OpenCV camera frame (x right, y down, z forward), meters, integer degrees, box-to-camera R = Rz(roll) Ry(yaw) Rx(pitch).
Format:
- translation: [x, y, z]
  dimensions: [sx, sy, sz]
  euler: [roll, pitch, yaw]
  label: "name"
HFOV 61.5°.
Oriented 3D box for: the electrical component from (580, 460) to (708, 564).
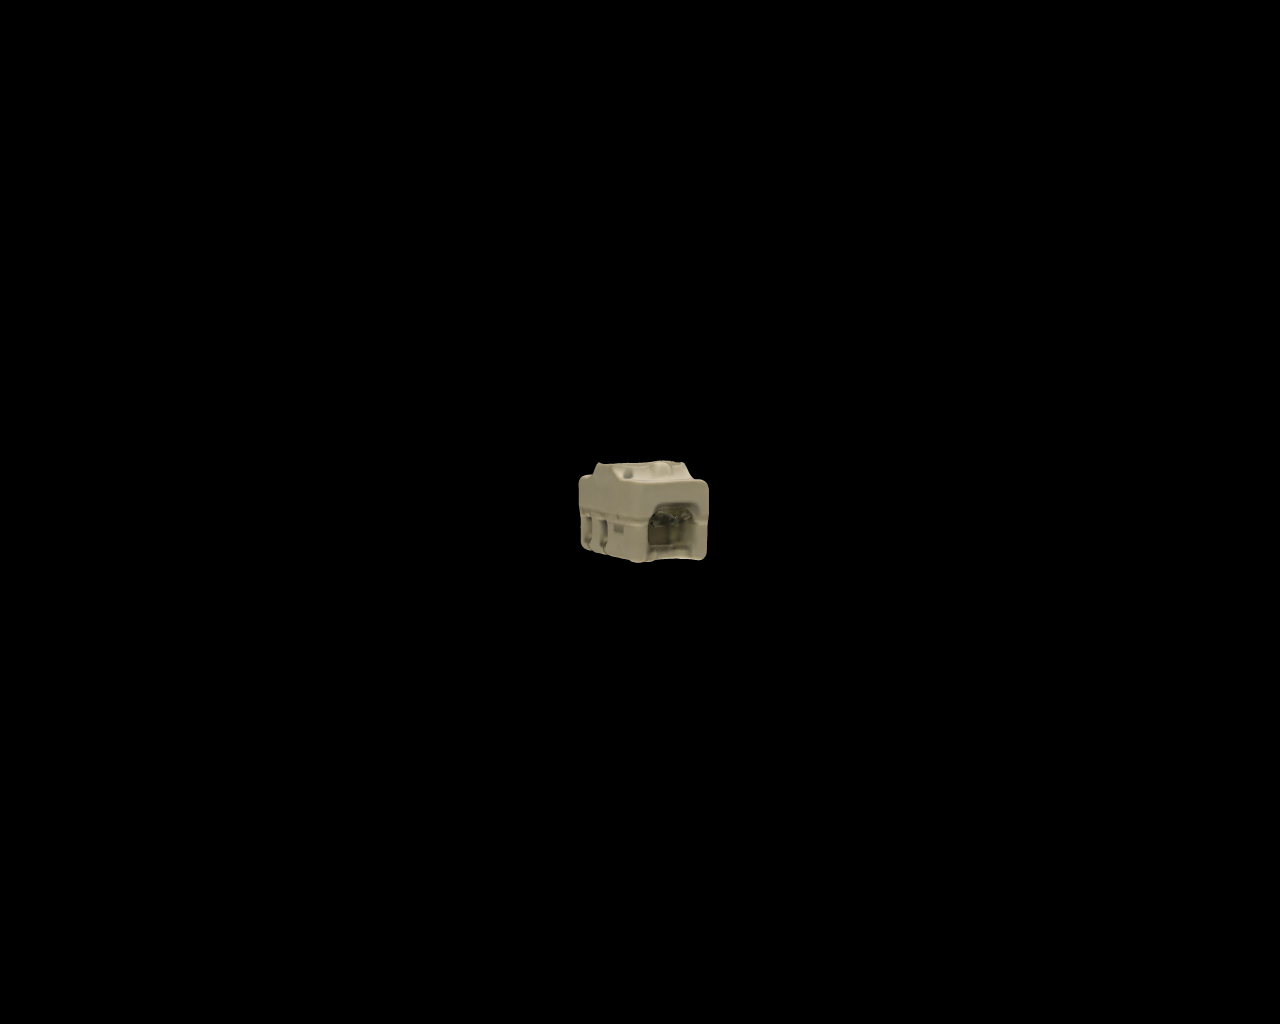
- translation: [0.001, -0.003, 0.650]
  dimensions: [0.050, 0.055, 0.089]
  euler: [-2, 5, -24]
  label: "electrical component"
